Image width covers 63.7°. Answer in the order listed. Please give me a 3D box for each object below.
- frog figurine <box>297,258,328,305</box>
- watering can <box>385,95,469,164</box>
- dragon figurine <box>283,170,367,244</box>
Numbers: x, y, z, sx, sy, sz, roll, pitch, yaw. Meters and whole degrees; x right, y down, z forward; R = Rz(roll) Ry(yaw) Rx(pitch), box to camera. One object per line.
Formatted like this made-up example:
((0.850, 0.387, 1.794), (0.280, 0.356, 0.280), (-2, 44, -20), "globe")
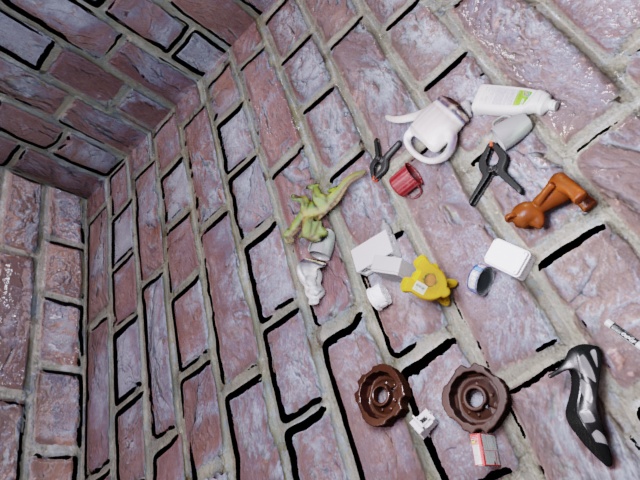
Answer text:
((-0.035, 0.148, 1.848), (0.137, 0.122, 0.160), (-171, 95, -78), "frog figurine")
((0.366, -0.403, 1.761), (0.222, 0.103, 0.355), (-45, 47, 15), "watering can")
((0.006, -0.096, 1.907), (0.406, 0.121, 0.248), (-25, 50, 34), "dragon figurine")
